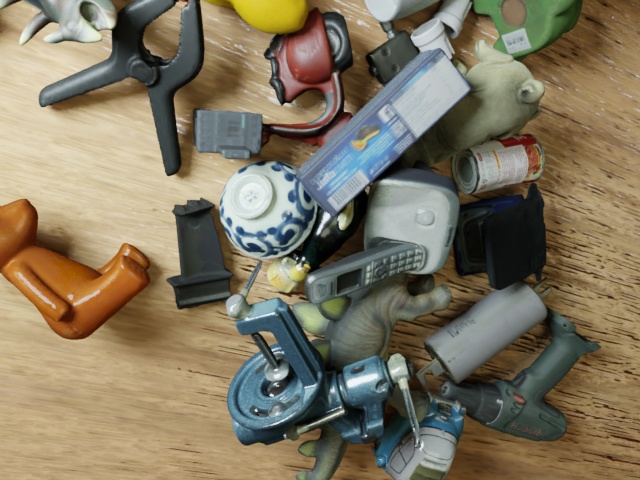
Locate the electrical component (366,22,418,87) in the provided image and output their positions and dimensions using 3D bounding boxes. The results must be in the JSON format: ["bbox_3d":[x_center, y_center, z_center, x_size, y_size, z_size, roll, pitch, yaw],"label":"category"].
[{"bbox_3d":[0.090,-0.229,0.680,0.063,0.021,0.094,-35,111,-5],"label":"electrical component"}]

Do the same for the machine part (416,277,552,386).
[{"bbox_3d":[0.240,0.130,0.784,0.243,0.079,0.079,-33,110,-5],"label":"machine part"}]

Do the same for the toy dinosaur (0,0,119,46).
[{"bbox_3d":[-0.269,-0.373,0.495,0.192,0.131,0.404,-21,102,-11],"label":"toy dinosaur"}]

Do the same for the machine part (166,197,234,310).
[{"bbox_3d":[-0.151,0.018,0.663,0.084,0.039,0.138,-4,106,-10],"label":"machine part"}]

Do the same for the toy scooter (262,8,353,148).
[{"bbox_3d":[-0.020,-0.171,0.635,0.135,0.075,0.183,-11,101,5],"label":"toy scooter"}]

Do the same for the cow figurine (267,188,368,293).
[{"bbox_3d":[0.000,0.000,0.669,0.068,0.098,0.167,31,89,-22],"label":"cow figurine"}]

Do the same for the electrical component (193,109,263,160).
[{"bbox_3d":[-0.103,-0.119,0.599,0.075,0.119,0.047,0,104,-14],"label":"electrical component"}]

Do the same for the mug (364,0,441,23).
[{"bbox_3d":[0.110,-0.323,0.638,0.107,0.081,0.109,-20,101,-22],"label":"mug"}]

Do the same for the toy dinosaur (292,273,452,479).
[{"bbox_3d":[0.046,0.173,0.728,0.198,0.105,0.471,13,90,-11],"label":"toy dinosaur"}]

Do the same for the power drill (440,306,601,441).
[{"bbox_3d":[0.319,0.205,0.825,0.232,0.086,0.207,32,88,-20],"label":"power drill"}]

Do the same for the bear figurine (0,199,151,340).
[{"bbox_3d":[-0.297,0.011,0.579,0.132,0.120,0.195,-43,106,-6],"label":"bear figurine"}]

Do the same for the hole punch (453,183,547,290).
[{"bbox_3d":[0.250,-0.002,0.755,0.116,0.092,0.142,-18,105,-24],"label":"hole punch"}]

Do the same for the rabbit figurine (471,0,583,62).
[{"bbox_3d":[0.298,-0.323,0.664,0.170,0.159,0.121,-40,101,-20],"label":"rabbit figurine"}]

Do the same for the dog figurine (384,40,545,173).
[{"bbox_3d":[0.152,-0.130,0.648,0.190,0.172,0.121,-41,100,-11],"label":"dog figurine"}]

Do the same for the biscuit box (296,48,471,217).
[{"bbox_3d":[0.064,-0.116,0.588,0.202,0.063,0.059,-42,107,5],"label":"biscuit box"}]

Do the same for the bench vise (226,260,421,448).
[{"bbox_3d":[-0.019,0.144,0.595,0.224,0.129,0.240,-15,123,19],"label":"bench vise"}]

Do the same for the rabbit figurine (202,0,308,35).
[{"bbox_3d":[-0.071,-0.300,0.559,0.162,0.122,0.173,-16,104,-3],"label":"rabbit figurine"}]

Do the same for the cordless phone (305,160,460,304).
[{"bbox_3d":[0.062,-0.003,0.617,0.184,0.089,0.146,-22,140,-19],"label":"cordless phone"}]

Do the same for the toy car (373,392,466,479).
[{"bbox_3d":[0.147,0.299,0.765,0.109,0.103,0.161,22,120,-10],"label":"toy car"}]
